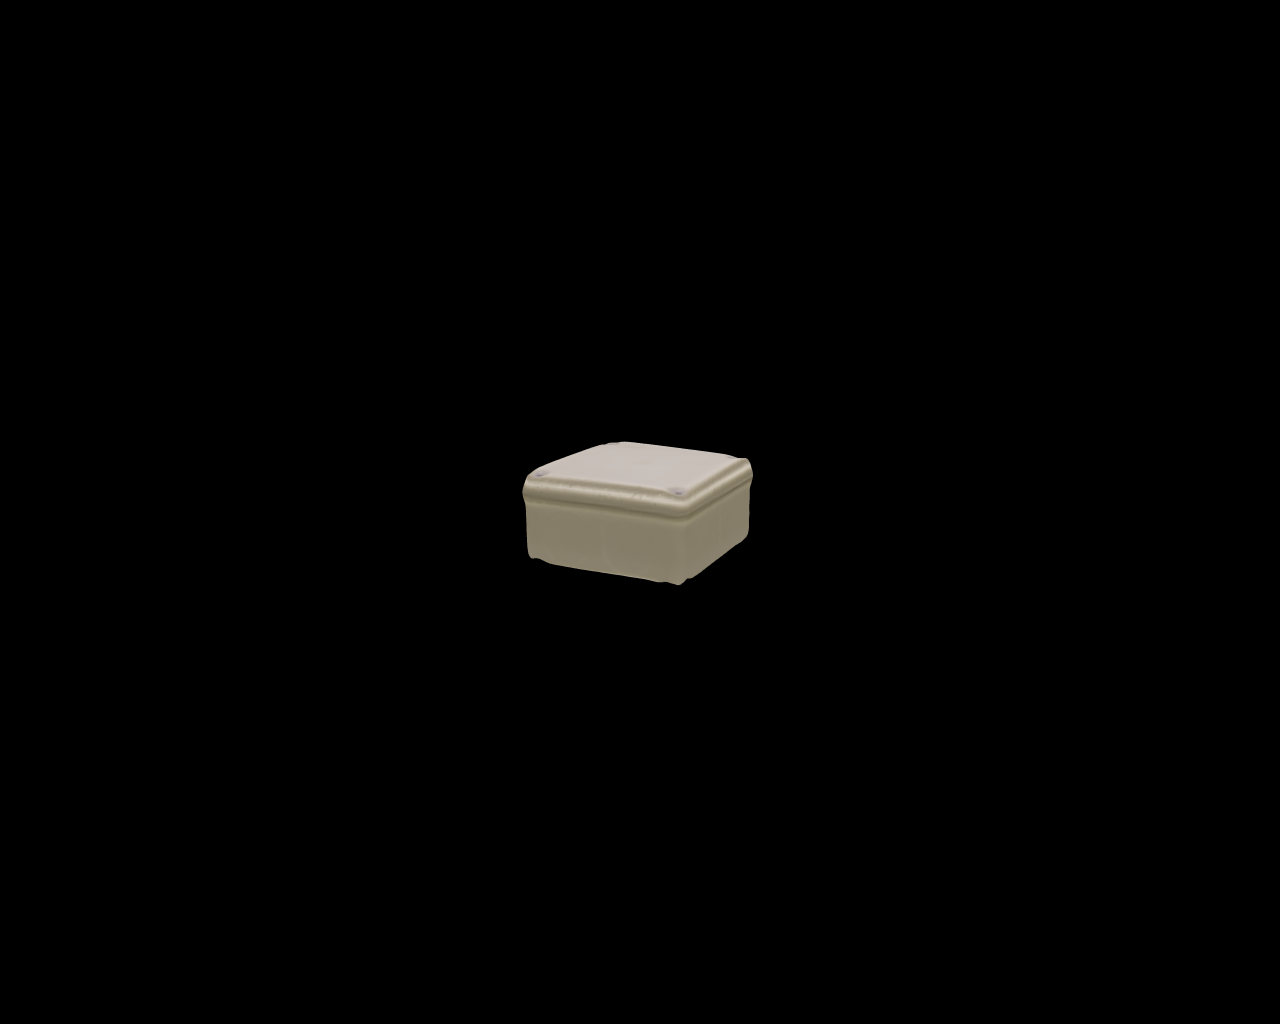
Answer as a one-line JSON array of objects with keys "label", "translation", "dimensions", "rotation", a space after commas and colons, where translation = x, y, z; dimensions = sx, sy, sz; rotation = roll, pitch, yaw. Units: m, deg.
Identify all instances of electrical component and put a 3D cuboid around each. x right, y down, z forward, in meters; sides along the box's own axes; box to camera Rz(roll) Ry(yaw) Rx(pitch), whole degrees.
[{"label": "electrical component", "translation": [0.001, -0.003, 0.650], "dimensions": [0.109, 0.056, 0.109], "rotation": [8, 18, 27]}]
